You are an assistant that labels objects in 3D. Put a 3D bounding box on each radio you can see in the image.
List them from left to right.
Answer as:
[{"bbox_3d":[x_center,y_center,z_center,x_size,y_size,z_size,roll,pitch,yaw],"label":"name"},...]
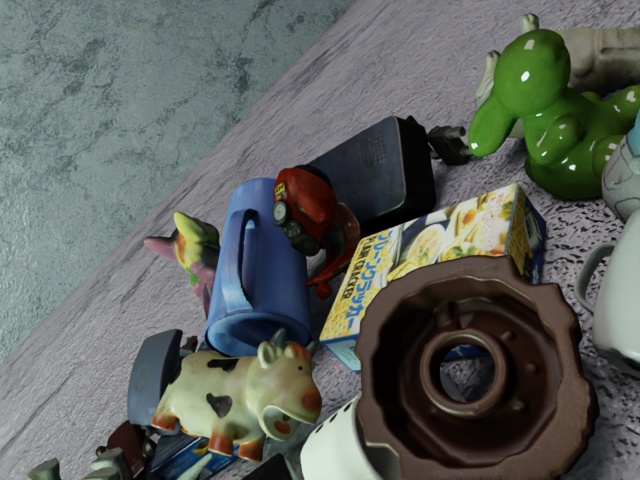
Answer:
[{"bbox_3d":[0.055,-0.072,0.785,0.230,0.073,0.131,-24,68,43],"label":"radio"}]

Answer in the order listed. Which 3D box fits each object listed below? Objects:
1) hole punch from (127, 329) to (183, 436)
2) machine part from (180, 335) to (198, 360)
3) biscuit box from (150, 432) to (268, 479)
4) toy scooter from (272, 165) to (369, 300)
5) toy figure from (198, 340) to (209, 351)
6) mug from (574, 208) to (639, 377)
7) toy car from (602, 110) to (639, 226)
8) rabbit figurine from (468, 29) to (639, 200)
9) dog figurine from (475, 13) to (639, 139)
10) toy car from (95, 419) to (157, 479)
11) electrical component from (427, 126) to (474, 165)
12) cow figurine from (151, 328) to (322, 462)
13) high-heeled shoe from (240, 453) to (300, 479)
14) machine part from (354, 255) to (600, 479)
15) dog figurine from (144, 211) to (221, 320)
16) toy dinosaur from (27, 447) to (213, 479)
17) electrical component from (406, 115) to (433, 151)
[{"bbox_3d":[-0.197,0.180,0.685,0.142,0.092,0.116,-20,31,45],"label":"hole punch"},{"bbox_3d":[-0.232,0.218,0.849,0.084,0.039,0.139,-60,4,40],"label":"machine part"},{"bbox_3d":[-0.112,0.223,0.647,0.203,0.059,0.063,-37,24,15],"label":"biscuit box"},{"bbox_3d":[-0.001,-0.002,0.678,0.075,0.183,0.135,-28,21,40],"label":"toy scooter"},{"bbox_3d":[-0.185,0.205,0.805,0.064,0.057,0.154,-18,29,37],"label":"toy figure"},{"bbox_3d":[0.226,0.038,0.374,0.110,0.080,0.107,12,66,57],"label":"mug"},{"bbox_3d":[0.275,-0.053,0.418,0.103,0.109,0.162,-42,14,34],"label":"toy car"},{"bbox_3d":[0.231,-0.134,0.540,0.121,0.170,0.159,-52,25,-19],"label":"rabbit figurine"},{"bbox_3d":[0.286,-0.169,0.601,0.172,0.121,0.191,-61,33,6],"label":"dog figurine"},{"bbox_3d":[-0.273,0.311,0.773,0.089,0.053,0.202,-41,17,-20],"label":"toy car"},{"bbox_3d":[0.181,-0.135,0.762,0.021,0.063,0.094,-52,22,-14],"label":"electrical component"},{"bbox_3d":[-0.077,0.154,0.551,0.195,0.085,0.127,-2,66,41],"label":"cow figurine"},{"bbox_3d":[-0.025,0.269,0.458,0.086,0.145,0.248,-31,-12,-21],"label":"high-heeled shoe"},{"bbox_3d":[0.110,0.098,0.397,0.179,0.056,0.179,-13,61,26],"label":"machine part"},{"bbox_3d":[-0.163,0.061,0.808,0.108,0.219,0.192,-38,23,24],"label":"dog figurine"},{"bbox_3d":[-0.278,0.355,0.616,0.405,0.192,0.131,-15,0,26],"label":"toy dinosaur"},{"bbox_3d":[0.139,-0.152,0.854,0.119,0.074,0.048,-52,23,-25],"label":"electrical component"}]
